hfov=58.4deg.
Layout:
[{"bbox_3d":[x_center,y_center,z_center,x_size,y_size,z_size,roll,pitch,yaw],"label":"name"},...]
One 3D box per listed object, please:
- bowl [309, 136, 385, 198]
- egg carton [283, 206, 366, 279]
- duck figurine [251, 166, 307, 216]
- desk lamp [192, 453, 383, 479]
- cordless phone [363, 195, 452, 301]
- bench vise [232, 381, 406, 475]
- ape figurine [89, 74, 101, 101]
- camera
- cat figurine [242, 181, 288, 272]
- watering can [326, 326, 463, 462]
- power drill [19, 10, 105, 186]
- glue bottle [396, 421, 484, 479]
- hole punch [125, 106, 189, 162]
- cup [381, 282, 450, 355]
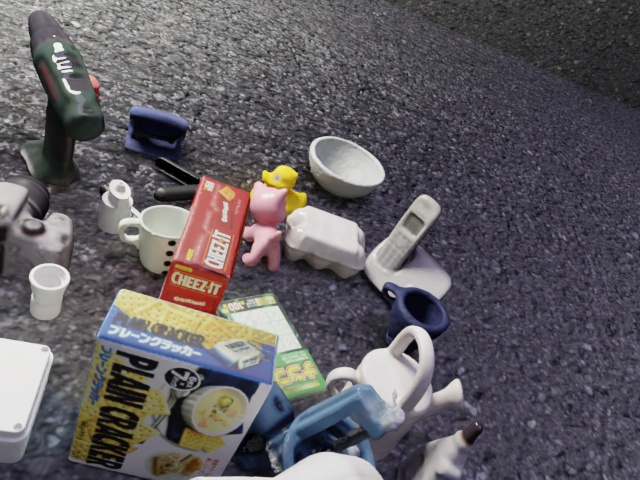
[{"bbox_3d":[0.046,-0.139,1.191,0.168,0.074,0.167,18,37,-14],"label":"bowl"},{"bbox_3d":[0.009,0.004,0.998,0.150,0.069,0.107,19,37,-13],"label":"egg carton"},{"bbox_3d":[-0.068,-0.095,1.054,0.105,0.086,0.077,15,38,-17],"label":"duck figurine"},{"bbox_3d":[-0.065,0.272,0.501,0.204,0.213,0.117,8,40,-25],"label":"desk lamp"},{"bbox_3d":[0.171,0.027,0.975,0.147,0.185,0.094,43,39,19],"label":"cordless phone"},{"bbox_3d":[-0.013,0.208,0.607,0.207,0.219,0.122,31,36,4],"label":"bench vise"},{"bbox_3d":[-0.413,-0.247,1.010,0.076,0.092,0.078,30,36,3],"label":"ape figurine"},{"bbox_3d":[-0.389,-0.028,0.752,0.143,0.100,0.136,17,37,-15],"label":"camera"},{"bbox_3d":[-0.084,-0.032,0.940,0.067,0.117,0.127,9,40,-24],"label":"cat figurine"},{"bbox_3d":[0.098,0.187,0.727,0.173,0.194,0.100,1,44,-32],"label":"watering can"},{"bbox_3d":[-0.398,-0.199,0.863,0.076,0.208,0.229,-12,52,-42],"label":"power drill"},{"bbox_3d":[0.143,0.266,0.678,0.037,0.173,0.078,22,36,-7],"label":"glue bottle"},{"bbox_3d":[-0.297,-0.211,1.042,0.109,0.091,0.101,13,39,-20],"label":"hole punch"},{"bbox_3d":[0.132,0.129,0.904,0.117,0.095,0.092,38,37,14],"label":"cup"}]
